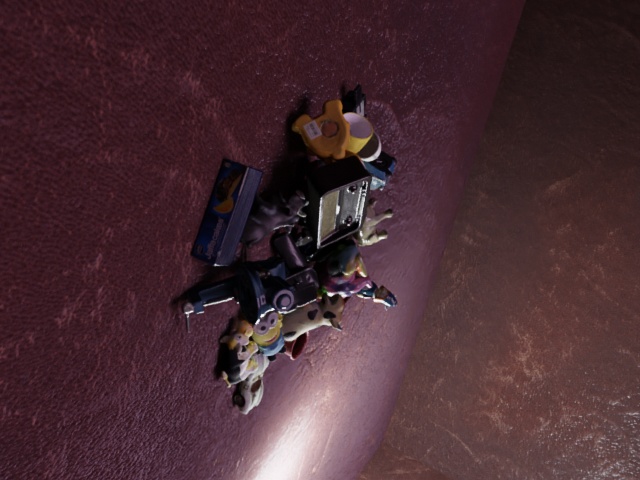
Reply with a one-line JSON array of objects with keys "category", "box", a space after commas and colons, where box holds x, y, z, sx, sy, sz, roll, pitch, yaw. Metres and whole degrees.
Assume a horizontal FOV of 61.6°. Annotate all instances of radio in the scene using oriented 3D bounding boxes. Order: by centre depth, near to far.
[{"category": "radio", "box": [0.040, -0.083, 1.221, 0.131, 0.073, 0.229, -23, 154, -15]}]

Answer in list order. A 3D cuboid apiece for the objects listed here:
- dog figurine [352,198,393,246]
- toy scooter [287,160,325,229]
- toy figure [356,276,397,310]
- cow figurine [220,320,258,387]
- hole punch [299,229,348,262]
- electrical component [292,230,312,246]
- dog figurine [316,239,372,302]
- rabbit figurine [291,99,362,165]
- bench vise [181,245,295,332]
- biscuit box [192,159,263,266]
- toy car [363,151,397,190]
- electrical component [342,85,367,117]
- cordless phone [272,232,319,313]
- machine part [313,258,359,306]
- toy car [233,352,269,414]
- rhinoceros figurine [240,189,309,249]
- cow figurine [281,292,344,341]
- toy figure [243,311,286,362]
[{"category": "dog figurine", "box": [0.116, -0.046, 1.667, 0.190, 0.121, 0.172, -9, 116, -48]}, {"category": "toy scooter", "box": [-0.030, -0.096, 1.307, 0.135, 0.075, 0.183, -43, 144, -45]}, {"category": "toy figure", "box": [0.163, 0.159, 1.631, 0.064, 0.155, 0.057, -67, 160, -1]}, {"category": "cow figurine", "box": [-0.200, 0.267, 1.268, 0.098, 0.068, 0.167, -37, 141, -41]}, {"category": "hole punch", "box": [-0.003, -0.004, 1.456, 0.116, 0.092, 0.142, -47, 165, 16]}, {"category": "electrical component", "box": [-0.042, -0.006, 1.365, 0.094, 0.021, 0.063, -31, 165, 16]}, {"category": "dog figurine", "box": [0.023, 0.110, 1.461, 0.219, 0.109, 0.191, -26, 135, 1]}, {"category": "rabbit figurine", "box": [0.025, -0.223, 1.228, 0.122, 0.162, 0.173, -38, -179, -6]}, {"category": "bench vise", "box": [-0.169, 0.097, 1.093, 0.240, 0.224, 0.128, -14, 124, -26]}, {"category": "biscuit box", "box": [-0.179, -0.050, 1.037, 0.062, 0.059, 0.202, 9, 101, -68]}, {"category": "toy car", "box": [0.160, -0.206, 1.611, 0.103, 0.109, 0.162, -57, 180, 38]}, {"category": "electrical component", "box": [0.082, -0.342, 1.368, 0.075, 0.048, 0.119, -57, 154, -24]}, {"category": "cordless phone", "box": [-0.095, 0.080, 1.322, 0.089, 0.147, 0.184, -104, 168, -65]}, {"category": "machine part", "box": [0.045, 0.121, 1.648, 0.201, 0.087, 0.201, -63, 158, -13]}, {"category": "toy car", "box": [-0.176, 0.360, 1.408, 0.073, 0.056, 0.201, -23, 131, -59]}, {"category": "rhinoceros figurine", "box": [-0.103, -0.055, 1.136, 0.190, 0.112, 0.073, -38, 141, -37]}, {"category": "cow figurine", "box": [-0.024, 0.199, 1.400, 0.127, 0.195, 0.085, 59, 7, -22]}, {"category": "toy figure", "box": [-0.137, 0.223, 1.319, 0.082, 0.089, 0.179, -56, 150, -33]}]
